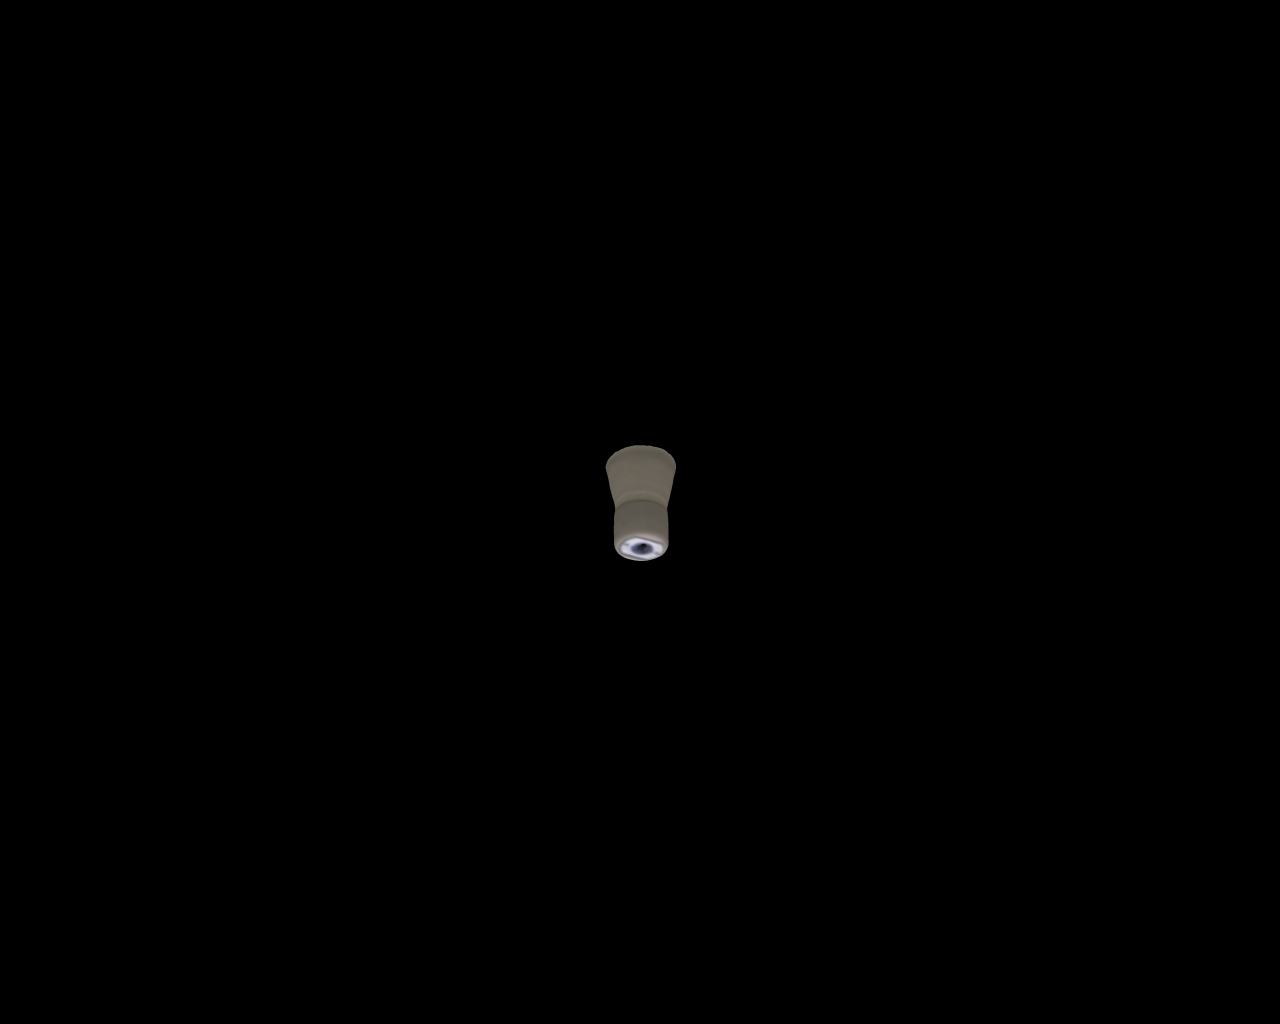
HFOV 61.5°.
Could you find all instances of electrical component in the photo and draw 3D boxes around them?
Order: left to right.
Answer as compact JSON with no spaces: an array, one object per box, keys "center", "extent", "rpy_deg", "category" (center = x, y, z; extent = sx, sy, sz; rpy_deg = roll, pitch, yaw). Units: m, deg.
[{"center":[0.001,-0.003,0.650],"extent":[0.044,0.065,0.044],"rpy_deg":[0,-33,0],"category":"electrical component"}]
